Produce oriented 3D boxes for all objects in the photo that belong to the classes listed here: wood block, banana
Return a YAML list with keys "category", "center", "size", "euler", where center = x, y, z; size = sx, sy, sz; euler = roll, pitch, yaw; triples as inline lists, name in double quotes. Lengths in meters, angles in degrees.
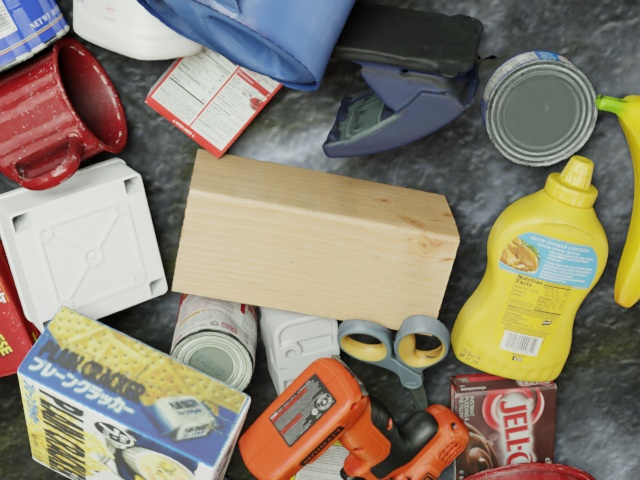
- category: "wood block"
  center: [-0.006, 0.001, 0.843]
  size: [0.206, 0.090, 0.091]
  euler: [10, 114, -6]
- category: "banana"
  center: [0.258, -0.038, 0.856]
  size: [0.069, 0.037, 0.198]
  euler: [-17, 118, -3]

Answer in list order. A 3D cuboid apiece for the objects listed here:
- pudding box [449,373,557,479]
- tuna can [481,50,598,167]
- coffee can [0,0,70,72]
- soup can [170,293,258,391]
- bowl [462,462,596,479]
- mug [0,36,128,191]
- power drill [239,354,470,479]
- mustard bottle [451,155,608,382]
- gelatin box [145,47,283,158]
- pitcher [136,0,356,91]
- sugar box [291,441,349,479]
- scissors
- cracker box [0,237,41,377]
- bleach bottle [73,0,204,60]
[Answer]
- category: "pudding box"
  center: [0.162, 0.172, 0.952]
  size: [0.090, 0.039, 0.113]
  euler: [-4, 115, -1]
- category: "tuna can"
  center: [0.169, -0.103, 0.829]
  size: [0.086, 0.034, 0.086]
  euler: [0, 115, -1]
- category: "coffee can"
  center: [-0.253, -0.189, 0.744]
  size: [0.103, 0.103, 0.140]
  euler: [-22, 113, 9]
- category: "soup can"
  center: [-0.085, 0.078, 0.870]
  size: [0.068, 0.102, 0.068]
  euler: [-1, 115, -1]
- category: "bowl"
  center: [0.178, 0.264, 0.955]
  size: [0.162, 0.055, 0.162]
  euler: [-3, 137, -3]
- category: "mug"
  center: [-0.201, -0.083, 0.791]
  size: [0.081, 0.117, 0.093]
  euler: [-23, 142, 15]
- category: "power drill"
  center: [0.018, 0.184, 0.861]
  size: [0.184, 0.057, 0.187]
  euler: [-47, 138, 2]
- category: "mustard bottle"
  center: [0.180, 0.021, 0.872]
  size: [0.096, 0.058, 0.192]
  euler: [14, 114, -6]
- category: "gelatin box"
  center: [-0.078, -0.119, 0.819]
  size: [0.073, 0.030, 0.089]
  euler: [37, 112, -16]
- category: "pitcher"
  center: [-0.009, -0.229, 0.671]
  size: [0.144, 0.149, 0.243]
  euler: [29, 86, -39]
- category: "sugar box"
  center: [0.006, 0.241, 0.979]
  size: [0.093, 0.048, 0.176]
  euler: [10, 117, -8]
- category: "scissors"
  center: [0.057, 0.107, 0.878]
  size: [0.096, 0.016, 0.202]
  euler: [9, 151, 1]
- category: "cracker box"
  center: [-0.351, 0.047, 0.870]
  size: [0.214, 0.072, 0.164]
  euler: [-15, 115, 5]
- category: "bleach bottle"
  center: [-0.121, -0.256, 0.721]
  size: [0.067, 0.103, 0.251]
  euler: [-18, 123, -43]
